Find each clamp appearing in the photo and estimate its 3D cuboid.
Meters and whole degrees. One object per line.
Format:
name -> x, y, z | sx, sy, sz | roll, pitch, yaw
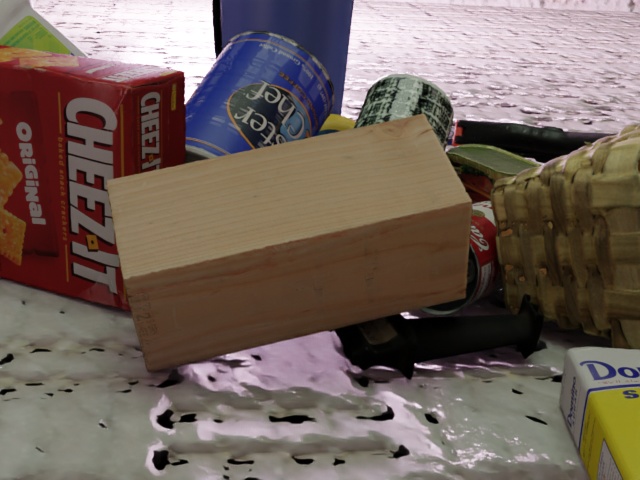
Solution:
clamp -> 0.245, -0.096, 1.104 | 0.210, 0.036, 0.164 | 9, -1, 24

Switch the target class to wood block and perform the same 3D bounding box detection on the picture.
wood block -> -0.020, 0.001, 0.667 | 0.206, 0.090, 0.091 | -13, 45, -8

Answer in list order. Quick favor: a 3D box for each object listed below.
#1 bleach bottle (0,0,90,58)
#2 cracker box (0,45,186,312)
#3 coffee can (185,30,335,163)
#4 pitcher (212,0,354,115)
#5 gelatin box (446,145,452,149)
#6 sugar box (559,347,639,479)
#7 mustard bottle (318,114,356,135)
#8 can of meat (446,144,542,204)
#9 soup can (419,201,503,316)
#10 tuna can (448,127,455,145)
bleach bottle -> -0.180, -0.087, 0.871 | 0.251, 0.068, 0.102 | 38, 64, -2
cracker box -> -0.203, -0.051, 0.772 | 0.214, 0.164, 0.072 | 13, 23, 26
coffee can -> -0.062, -0.079, 0.827 | 0.103, 0.103, 0.140 | 12, 52, 23
pitcher -> -0.041, -0.171, 1.030 | 0.145, 0.243, 0.149 | 3, 19, 0
gelatin box -> 0.128, -0.075, 1.110 | 0.089, 0.030, 0.073 | -6, 20, -34
sugar box -> 0.187, 0.109, 0.555 | 0.093, 0.048, 0.176 | 3, 20, 0
mustard bottle -> -0.007, -0.064, 0.950 | 0.191, 0.096, 0.058 | -1, 20, -12
can of meat -> 0.143, -0.028, 0.890 | 0.057, 0.084, 0.102 | -7, 22, -29
soup can -> 0.108, 0.011, 0.790 | 0.069, 0.068, 0.102 | 15, 19, 30
tuna can -> 0.118, -0.107, 1.197 | 0.086, 0.034, 0.086 | 3, 19, -1
